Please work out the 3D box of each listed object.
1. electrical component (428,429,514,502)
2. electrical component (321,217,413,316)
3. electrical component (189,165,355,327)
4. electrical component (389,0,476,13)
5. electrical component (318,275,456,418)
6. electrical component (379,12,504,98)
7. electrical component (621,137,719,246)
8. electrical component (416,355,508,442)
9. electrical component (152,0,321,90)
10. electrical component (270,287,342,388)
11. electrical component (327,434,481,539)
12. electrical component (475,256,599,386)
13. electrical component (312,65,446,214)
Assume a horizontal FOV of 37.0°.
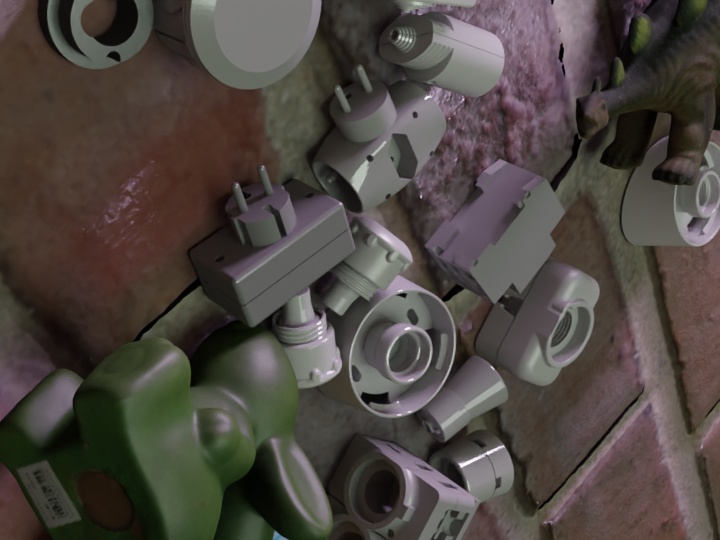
[{"bbox_3d":[0.088,0.162,0.864,0.047,0.055,0.055,-17,123,-34],"label":"electrical component"},{"bbox_3d":[0.000,0.000,0.693,0.062,0.048,0.048,-52,139,2],"label":"electrical component"},{"bbox_3d":[-0.055,-0.025,0.620,0.083,0.047,0.075,-37,134,-24],"label":"electrical component"},{"bbox_3d":[0.032,-0.196,0.605,0.100,0.048,0.099,-8,118,-45],"label":"electrical component"},{"bbox_3d":[0.016,0.052,0.740,0.099,0.064,0.099,-10,107,-33],"label":"electrical component"},{"bbox_3d":[0.048,-0.135,0.663,0.081,0.043,0.043,6,107,-46],"label":"electrical component"},{"bbox_3d":[0.273,-0.066,0.930,0.099,0.064,0.099,-10,104,-42],"label":"electrical component"},{"bbox_3d":[0.076,0.102,0.828,0.065,0.044,0.044,-35,133,-20],"label":"electrical component"},{"bbox_3d":[-0.063,-0.136,0.546,0.080,0.051,0.080,-23,127,-35],"label":"electrical component"},{"bbox_3d":[-0.037,0.040,0.678,0.048,0.048,0.062,-24,120,-34],"label":"electrical component"},{"bbox_3d":[0.006,0.207,0.780,0.062,0.089,0.150,24,94,-49],"label":"electrical component"},{"bbox_3d":[0.143,0.039,0.844,0.054,0.059,0.095,24,94,-49],"label":"electrical component"},{"bbox_3d":[0.006,-0.087,0.648,0.077,0.043,0.079,-45,136,-17],"label":"electrical component"}]
